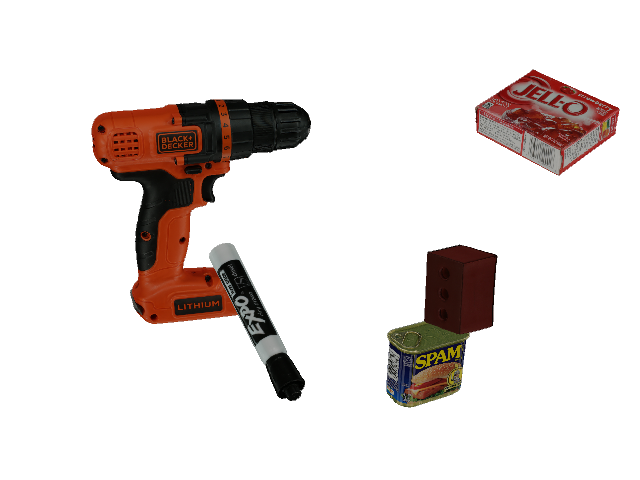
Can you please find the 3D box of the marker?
[{"bbox_3d":[-0.040,0.051,0.677,0.020,0.121,0.020,-20,-35,-15],"label":"marker"}]

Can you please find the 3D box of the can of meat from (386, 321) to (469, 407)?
[{"bbox_3d":[0.131,0.152,1.327,0.101,0.084,0.058,-12,29,-27],"label":"can of meat"}]

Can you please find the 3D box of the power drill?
[{"bbox_3d":[-0.097,-0.028,0.915,0.184,0.188,0.057,-5,19,-14],"label":"power drill"}]

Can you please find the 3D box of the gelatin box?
[{"bbox_3d":[0.181,-0.097,0.858,0.073,0.030,0.089,-33,49,-27],"label":"gelatin box"}]

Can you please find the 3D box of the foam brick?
[{"bbox_3d":[0.142,0.049,1.084,0.051,0.078,0.053,-13,20,-39],"label":"foam brick"}]
